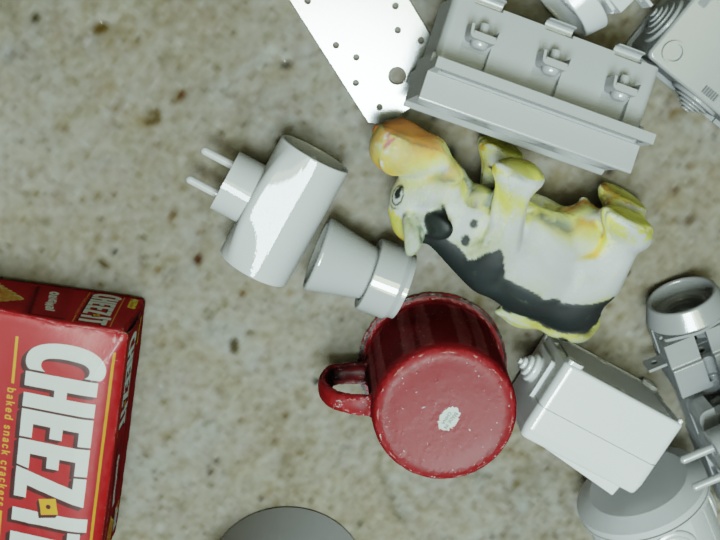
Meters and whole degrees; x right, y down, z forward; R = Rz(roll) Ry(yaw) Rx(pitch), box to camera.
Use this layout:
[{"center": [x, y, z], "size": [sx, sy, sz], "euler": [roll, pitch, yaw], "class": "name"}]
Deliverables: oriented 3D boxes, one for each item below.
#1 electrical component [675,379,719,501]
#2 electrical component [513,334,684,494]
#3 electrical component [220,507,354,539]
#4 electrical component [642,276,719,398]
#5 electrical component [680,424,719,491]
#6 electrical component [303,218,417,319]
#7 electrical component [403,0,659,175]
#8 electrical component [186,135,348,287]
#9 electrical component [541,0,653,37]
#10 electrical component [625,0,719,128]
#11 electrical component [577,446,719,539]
[{"center": [0.235, 0.105, 0.658], "size": [0.050, 0.055, 0.089], "euler": [-24, 105, 5], "class": "electrical component"}, {"center": [0.131, 0.084, 0.646], "size": [0.096, 0.061, 0.061], "euler": [28, 103, -9], "class": "electrical component"}, {"center": [-0.052, 0.205, 0.687], "size": [0.099, 0.064, 0.099], "euler": [4, 108, 12], "class": "electrical component"}, {"center": [0.200, 0.038, 0.644], "size": [0.066, 0.048, 0.055], "euler": [-23, 113, 5], "class": "electrical component"}, {"center": [0.220, 0.099, 0.602], "size": [0.079, 0.043, 0.077], "euler": [-24, 105, 6], "class": "electrical component"}, {"center": [0.000, 0.000, 0.628], "size": [0.055, 0.045, 0.045], "euler": [21, 104, -8], "class": "electrical component"}, {"center": [0.094, -0.101, 0.584], "size": [0.121, 0.079, 0.063], "euler": [18, 91, -9], "class": "electrical component"}, {"center": [-0.059, -0.042, 0.615], "size": [0.079, 0.043, 0.077], "euler": [28, 103, -9], "class": "electrical component"}, {"center": [0.129, -0.161, 0.585], "size": [0.055, 0.048, 0.066], "euler": [-44, 102, 2], "class": "electrical component"}, {"center": [0.212, -0.129, 0.596], "size": [0.100, 0.048, 0.099], "euler": [36, 105, -10], "class": "electrical component"}, {"center": [0.178, 0.149, 0.657], "size": [0.080, 0.080, 0.051], "euler": [-25, 110, 5], "class": "electrical component"}]
